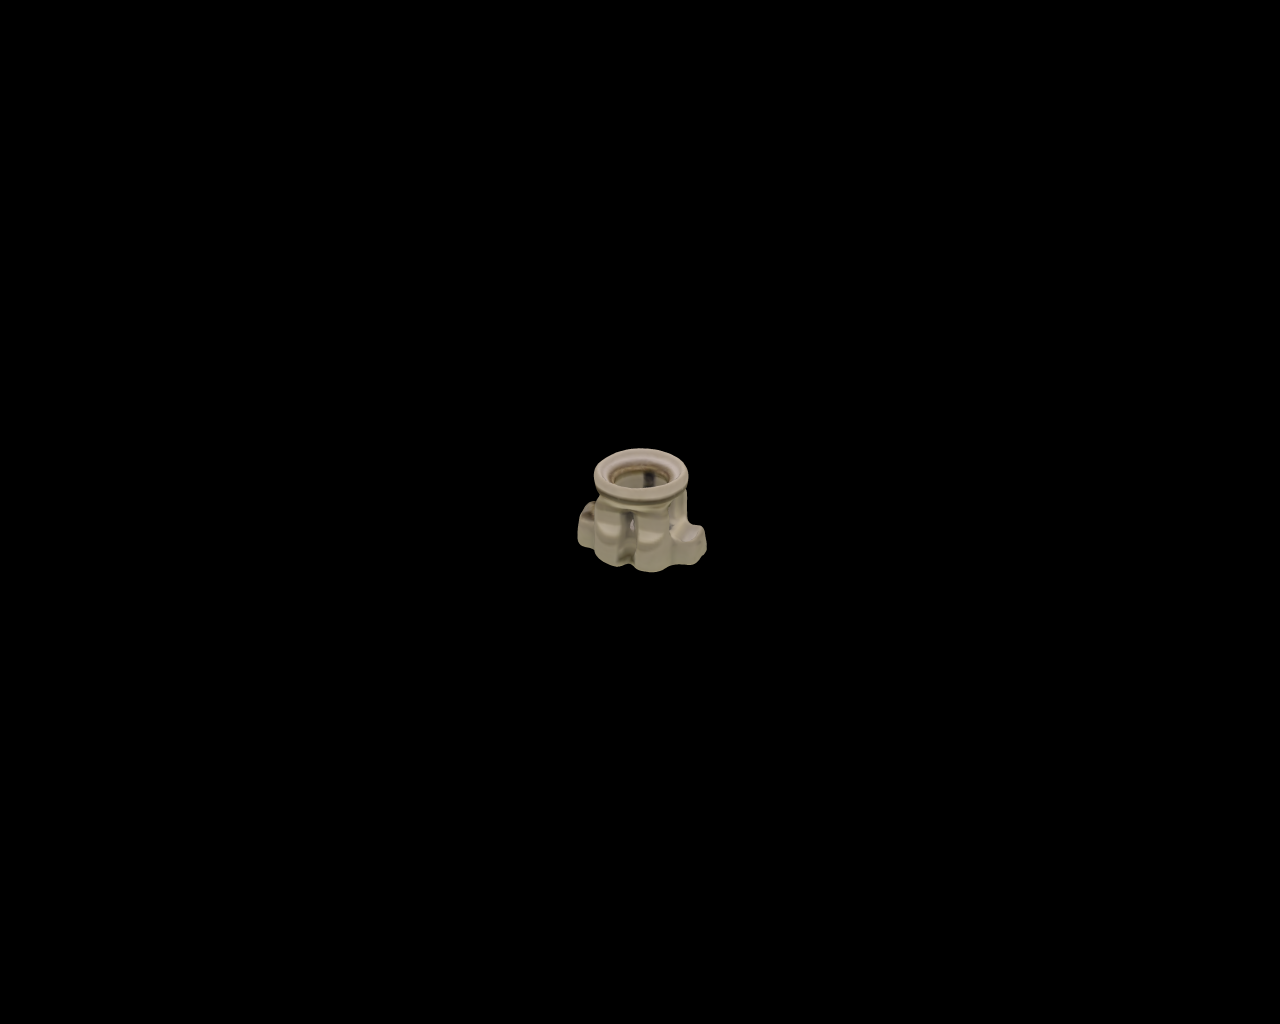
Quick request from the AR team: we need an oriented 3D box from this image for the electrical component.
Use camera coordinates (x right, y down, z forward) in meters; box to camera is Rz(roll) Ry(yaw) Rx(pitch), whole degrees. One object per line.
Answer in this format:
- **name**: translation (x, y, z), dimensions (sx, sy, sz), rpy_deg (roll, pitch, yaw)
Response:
- **electrical component**: translation (0.001, -0.003, 0.650), dimensions (0.078, 0.056, 0.058), rpy_deg (11, 32, 18)
